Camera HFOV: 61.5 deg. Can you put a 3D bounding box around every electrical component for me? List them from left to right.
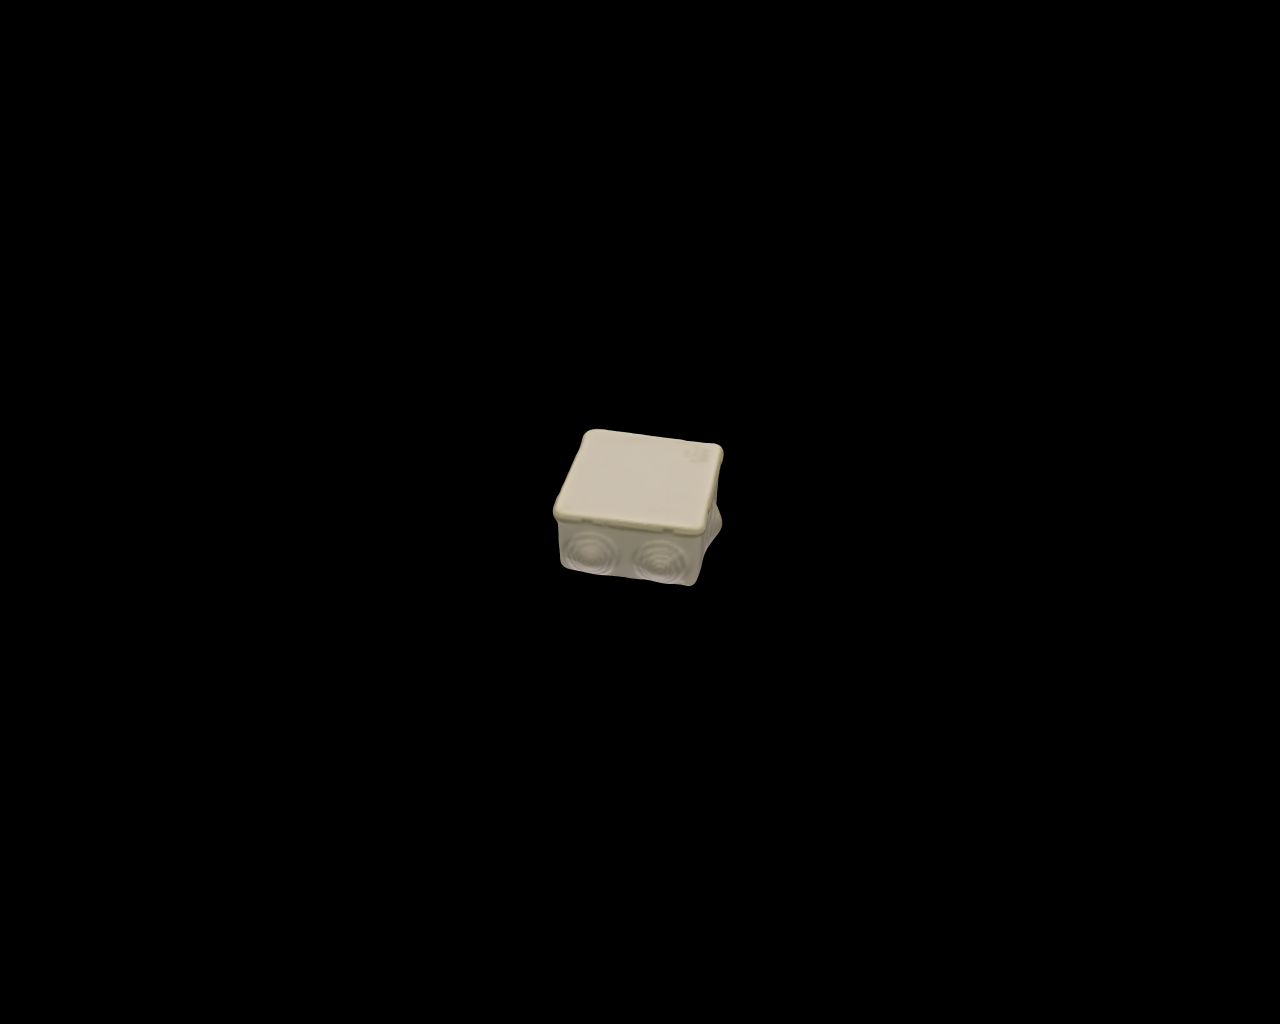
[{"bbox_3d":[0.001,-0.003,0.650,0.100,0.048,0.100,7,40,9],"label":"electrical component"}]
